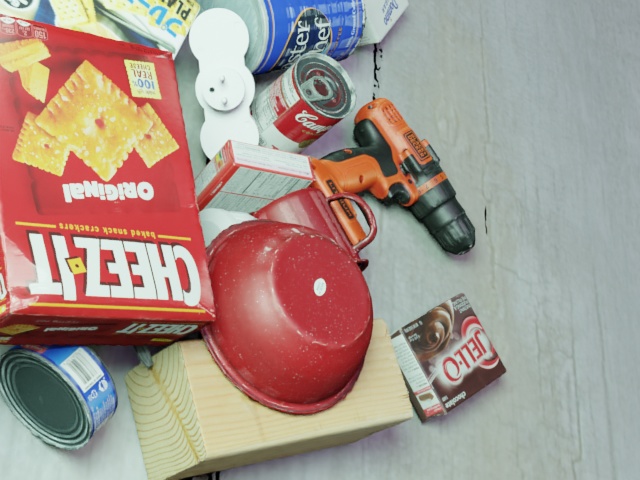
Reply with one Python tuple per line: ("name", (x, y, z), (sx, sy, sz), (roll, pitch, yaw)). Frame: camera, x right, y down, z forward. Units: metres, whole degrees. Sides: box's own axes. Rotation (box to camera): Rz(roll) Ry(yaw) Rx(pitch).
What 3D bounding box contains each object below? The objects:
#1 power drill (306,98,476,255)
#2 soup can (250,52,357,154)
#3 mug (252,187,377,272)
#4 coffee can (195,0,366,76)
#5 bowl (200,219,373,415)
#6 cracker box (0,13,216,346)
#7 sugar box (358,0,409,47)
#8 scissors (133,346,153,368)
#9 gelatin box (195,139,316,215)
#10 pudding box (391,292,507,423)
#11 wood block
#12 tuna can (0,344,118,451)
("power drill", (0.059, -0.040, 1.049), (0.187, 0.057, 0.184), (-30, 83, -47))
("soup can", (-0.023, -0.120, 0.994), (0.068, 0.102, 0.068), (19, 56, -30))
("mug", (-0.006, 0.001, 0.937), (0.081, 0.117, 0.093), (62, 12, 13))
("coffee can", (-0.039, -0.215, 1.034), (0.140, 0.103, 0.103), (-18, 78, -43))
("bowl", (-0.014, 0.048, 0.814), (0.161, 0.055, 0.162), (19, 56, -30))
("cracker box", (-0.166, -0.039, 0.733), (0.163, 0.072, 0.214), (6, 66, -44))
("sugar box", (0.032, -0.304, 1.137), (0.093, 0.048, 0.176), (-55, 132, -43))
("scissors", (-0.177, -0.002, 0.778), (0.096, 0.016, 0.202), (2, 70, -49))
("gelatin box", (-0.060, -0.052, 0.946), (0.089, 0.073, 0.030), (8, 55, -35))
("pudding box", (0.119, 0.111, 1.023), (0.113, 0.039, 0.090), (-24, 82, -44))
("wood block", (-0.037, 0.125, 0.855), (0.205, 0.090, 0.091), (-2, 69, -40))
("tuna can", (-0.185, 0.104, 0.751), (0.086, 0.086, 0.033), (50, 45, -5))
